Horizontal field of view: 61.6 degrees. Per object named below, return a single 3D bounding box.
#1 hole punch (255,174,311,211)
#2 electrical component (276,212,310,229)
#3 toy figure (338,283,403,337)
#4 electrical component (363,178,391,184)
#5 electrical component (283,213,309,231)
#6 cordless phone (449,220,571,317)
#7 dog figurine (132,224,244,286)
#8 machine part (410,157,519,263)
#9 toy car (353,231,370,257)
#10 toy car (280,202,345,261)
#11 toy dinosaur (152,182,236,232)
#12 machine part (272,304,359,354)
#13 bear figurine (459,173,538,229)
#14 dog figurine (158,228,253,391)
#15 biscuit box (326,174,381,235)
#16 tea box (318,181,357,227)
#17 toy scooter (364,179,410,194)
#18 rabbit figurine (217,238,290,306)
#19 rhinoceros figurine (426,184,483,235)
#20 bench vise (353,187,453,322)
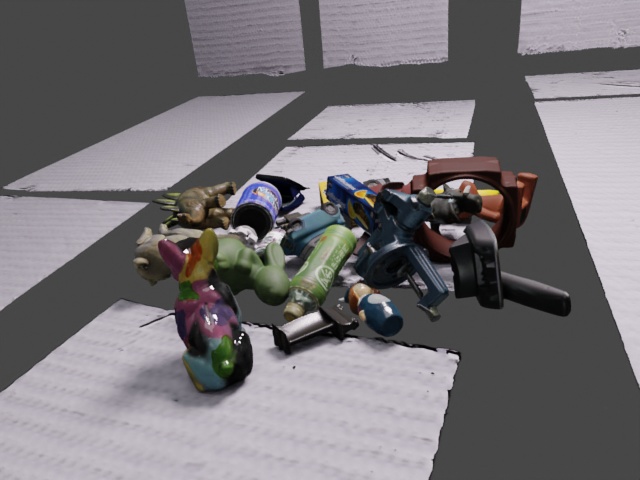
[{"bbox_3d":[-0.109,-0.119,1.439,0.142,0.092,0.115,6,-3,31],"label":"hole punch"},{"bbox_3d":[-0.060,-0.046,1.325,0.094,0.021,0.063,-15,27,-20],"label":"electrical component"},{"bbox_3d":[0.087,0.112,0.923,0.064,0.057,0.155,25,7,-31],"label":"toy figure"},{"bbox_3d":[0.155,-0.135,1.433,0.075,0.047,0.119,-7,27,-3],"label":"electrical component"},{"bbox_3d":[-0.040,-0.026,1.229,0.102,0.078,0.045,-16,61,-29],"label":"electrical component"},{"bbox_3d":[0.313,0.054,0.878,0.089,0.146,0.184,-34,34,-32],"label":"cordless phone"},{"bbox_3d":[-0.262,0.030,1.100,0.191,0.121,0.172,1,26,13],"label":"dog figurine"},{"bbox_3d":[0.280,-0.056,1.057,0.202,0.200,0.087,-1,28,10],"label":"machine part"},{"bbox_3d":[0.117,-0.002,1.154,0.089,0.053,0.202,17,31,13],"label":"toy car"},{"bbox_3d":[-0.002,-0.003,1.127,0.161,0.109,0.103,-26,67,-39],"label":"toy car"},{"bbox_3d":[-0.305,-0.089,1.355,0.199,0.105,0.471,-3,10,2],"label":"toy dinosaur"},{"bbox_3d":[-0.010,0.145,0.895,0.139,0.039,0.084,-15,32,-21],"label":"machine part"},{"bbox_3d":[0.370,-0.097,1.214,0.196,0.131,0.120,23,32,36],"label":"bear figurine"},{"bbox_3d":[-0.180,0.096,0.831,0.108,0.219,0.192,-15,26,-11],"label":"dog figurine"},{"bbox_3d":[0.086,-0.082,1.179,0.063,0.059,0.203,-11,32,-28],"label":"biscuit box"},{"bbox_3d":[0.052,-0.093,1.344,0.098,0.068,0.170,-7,26,-4],"label":"tea box"},{"bbox_3d":[0.184,-0.090,1.298,0.184,0.075,0.135,5,40,10],"label":"toy scooter"},{"bbox_3d":[-0.127,0.073,1.026,0.170,0.121,0.159,24,27,17],"label":"rabbit figurine"},{"bbox_3d":[0.262,-0.070,1.177,0.190,0.073,0.112,1,46,46],"label":"rhinoceros figurine"},{"bbox_3d":[0.162,0.029,0.953,0.128,0.223,0.241,20,33,-45],"label":"bench vise"}]
